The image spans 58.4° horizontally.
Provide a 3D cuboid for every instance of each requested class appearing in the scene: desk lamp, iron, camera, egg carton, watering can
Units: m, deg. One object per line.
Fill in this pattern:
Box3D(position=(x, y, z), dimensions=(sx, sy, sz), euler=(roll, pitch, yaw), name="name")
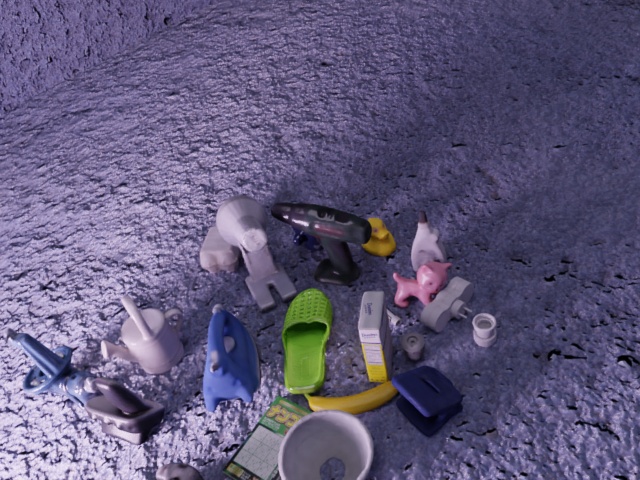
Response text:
Box3D(position=(-0.149, 0.021, 1.342), dimensions=(0.118, 0.214, 0.202), euler=(-26, 42, -10), name="desk lamp")
Box3D(position=(-0.201, 0.218, 1.197), dimensions=(0.118, 0.142, 0.258), euler=(-15, 41, 2), name="iron")
Box3D(position=(-0.293, 0.458, 0.996), dimensions=(0.136, 0.101, 0.143), euler=(2, 45, 20), name="camera")
Box3D(position=(-0.248, 0.019, 1.486), dimensions=(0.107, 0.069, 0.150), euler=(-4, 43, 14), name="egg carton")
Box3D(position=(-0.382, 0.201, 1.235), dimensions=(0.100, 0.194, 0.173), euler=(17, 51, 33), name="watering can")

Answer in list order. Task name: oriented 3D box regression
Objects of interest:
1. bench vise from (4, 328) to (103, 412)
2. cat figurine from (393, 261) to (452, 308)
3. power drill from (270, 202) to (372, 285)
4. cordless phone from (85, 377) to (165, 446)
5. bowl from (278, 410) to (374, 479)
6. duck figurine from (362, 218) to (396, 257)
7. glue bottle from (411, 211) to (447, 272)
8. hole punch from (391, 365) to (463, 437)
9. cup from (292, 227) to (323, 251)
Box3D(position=(-0.551, 0.260, 1.206), dimensions=(0.207, 0.220, 0.121), euler=(-5, 43, 13), name="bench vise")
Box3D(position=(0.218, 0.086, 1.224), dimensions=(0.127, 0.118, 0.067), euler=(-2, 43, 16), name="cat figurine")
Box3D(position=(0.012, 0.005, 1.311), dimensions=(0.229, 0.209, 0.076), euler=(4, 45, 22), name="power drill")
Box3D(position=(-0.406, 0.312, 1.128), dimensions=(0.147, 0.185, 0.094), euler=(4, 45, 22), name="cordless phone")
Box3D(position=(0.016, 0.385, 0.995), dimensions=(0.167, 0.075, 0.167), euler=(-9, 42, 8), name="bowl")
Box3D(position=(0.135, -0.018, 1.390), dimensions=(0.078, 0.086, 0.104), euler=(-34, 44, -19), name="duck figurine")
Box3D(position=(0.236, 0.002, 1.268), dimensions=(0.078, 0.173, 0.037), euler=(-1, 44, 17), name="glue bottle")
Box3D(position=(0.194, 0.279, 1.041), dimensions=(0.101, 0.091, 0.108), euler=(-33, 44, -18), name="hole punch")
Box3D(position=(-0.023, -0.009, 1.423), dimensions=(0.091, 0.095, 0.118), euler=(13, 49, 30), name="cup")
